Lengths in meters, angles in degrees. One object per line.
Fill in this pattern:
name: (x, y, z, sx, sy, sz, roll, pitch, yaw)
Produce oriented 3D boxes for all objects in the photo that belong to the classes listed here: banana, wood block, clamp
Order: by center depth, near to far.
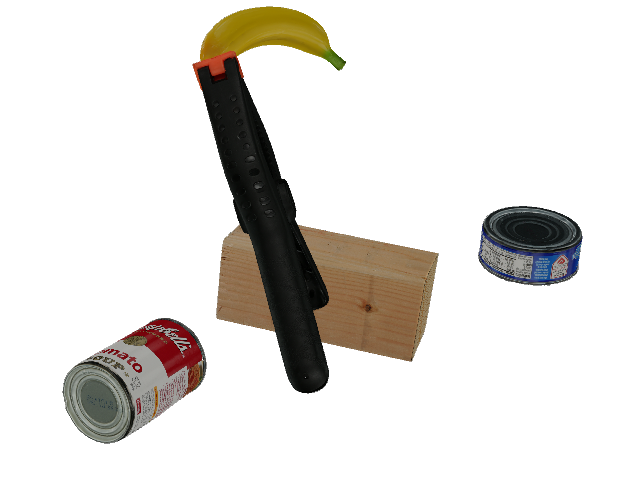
clamp: (-0.034, -0.019, 0.699, 0.036, 0.210, 0.164, -18, 8, 4)
banana: (-0.052, -0.199, 1.044, 0.197, 0.070, 0.037, -12, -33, -46)
wood block: (0.007, 0.047, 1.094, 0.206, 0.091, 0.090, 12, 22, 11)

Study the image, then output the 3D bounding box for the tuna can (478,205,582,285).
tuna can: (0.179, 0.003, 0.912, 0.086, 0.034, 0.086, 1, 28, -1)

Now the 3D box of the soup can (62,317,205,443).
soup can: (-0.146, 0.110, 0.845, 0.069, 0.068, 0.102, 0, 15, 28)
